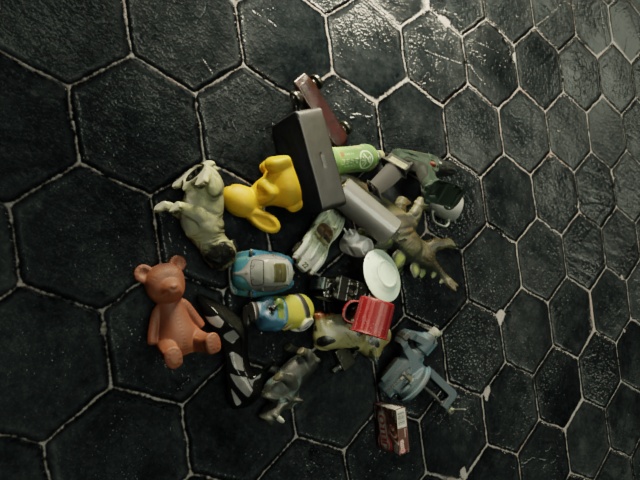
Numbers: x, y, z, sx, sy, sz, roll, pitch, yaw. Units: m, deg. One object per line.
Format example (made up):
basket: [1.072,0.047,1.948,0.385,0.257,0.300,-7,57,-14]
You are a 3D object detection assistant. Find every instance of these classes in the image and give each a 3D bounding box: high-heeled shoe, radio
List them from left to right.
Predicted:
high-heeled shoe: [-0.208,0.242,1.150,0.248,0.086,0.145,45,95,-3]
radio: [-0.029,-0.176,1.241,0.073,0.131,0.229,-17,95,-33]

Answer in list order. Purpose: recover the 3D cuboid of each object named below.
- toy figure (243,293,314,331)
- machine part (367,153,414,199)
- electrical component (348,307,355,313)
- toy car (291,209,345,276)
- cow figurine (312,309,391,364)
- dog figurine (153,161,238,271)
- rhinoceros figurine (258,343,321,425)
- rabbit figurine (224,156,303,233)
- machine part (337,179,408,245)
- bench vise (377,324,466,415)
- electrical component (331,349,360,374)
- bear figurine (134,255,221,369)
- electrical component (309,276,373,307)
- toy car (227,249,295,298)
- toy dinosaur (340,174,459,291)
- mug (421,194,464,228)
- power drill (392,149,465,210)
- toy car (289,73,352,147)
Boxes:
toy figure: [-0.087,0.159,1.196,0.180,0.082,0.089,12,84,-42]
machine part: [0.169,-0.163,1.347,0.084,0.039,0.139,33,61,17]
electrical component: [0.120,0.178,1.367,0.102,0.045,0.078,-34,127,-28]
toy car: [-0.003,-0.004,1.274,0.073,0.056,0.202,47,49,-21]
cow figurine: [0.077,0.229,1.283,0.195,0.085,0.127,1,92,-10]
dog figurine: [-0.224,-0.049,1.133,0.172,0.121,0.190,-50,124,-13]
rhinoceros figurine: [-0.076,0.324,1.215,0.190,0.073,0.112,-51,123,-27]
rabbit figurine: [-0.134,-0.096,1.197,0.173,0.122,0.162,-19,107,-19]
machine part: [0.109,-0.068,1.295,0.243,0.079,0.079,38,66,-7]
bench vise: [0.273,0.348,1.394,0.240,0.129,0.223,43,72,-3]
electrical component: [0.057,0.286,1.328,0.094,0.021,0.063,-34,104,-29]
bear figurine: [-0.284,0.134,1.058,0.120,0.132,0.195,-12,99,-35]
electrical component: [0.044,0.121,1.277,0.134,0.115,0.058,20,74,-32]
toy car: [-0.116,0.076,1.185,0.161,0.103,0.109,3,86,-31]
toy dinosaur: [0.200,-0.028,1.399,0.471,0.105,0.198,48,67,-9]
mug: [0.333,-0.094,1.509,0.107,0.081,0.109,20,80,-19]
power drill: [0.306,-0.170,1.434,0.232,0.086,0.207,12,38,-24]
toy car: [0.000,-0.311,1.318,0.089,0.053,0.202,-44,113,-16]
